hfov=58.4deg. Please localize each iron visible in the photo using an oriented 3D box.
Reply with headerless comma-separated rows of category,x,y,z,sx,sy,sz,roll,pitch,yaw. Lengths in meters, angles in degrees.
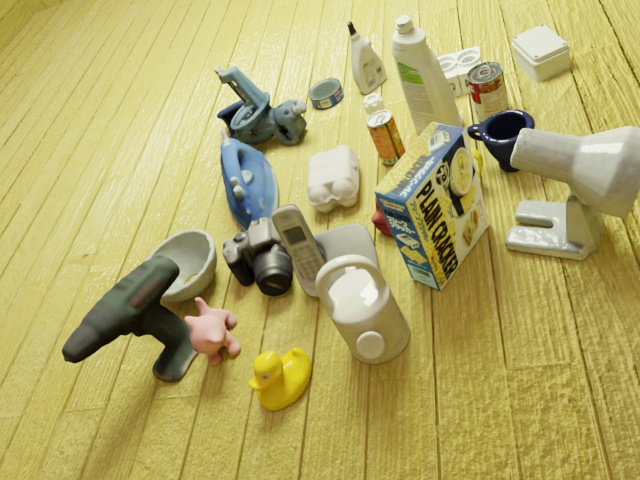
iron,-0.162,-0.122,1.202,0.118,0.142,0.257,-25,43,5

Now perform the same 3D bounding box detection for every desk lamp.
desk lamp,0.361,-0.070,0.817,0.202,0.214,0.118,8,55,34

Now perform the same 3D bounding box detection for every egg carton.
egg carton,0.028,-0.125,1.156,0.107,0.070,0.150,-15,45,16

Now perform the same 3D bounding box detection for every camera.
camera,-0.108,0.035,1.055,0.143,0.101,0.136,-22,43,9

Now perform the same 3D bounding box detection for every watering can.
watering can,0.063,0.097,0.836,0.101,0.195,0.172,-37,43,-8

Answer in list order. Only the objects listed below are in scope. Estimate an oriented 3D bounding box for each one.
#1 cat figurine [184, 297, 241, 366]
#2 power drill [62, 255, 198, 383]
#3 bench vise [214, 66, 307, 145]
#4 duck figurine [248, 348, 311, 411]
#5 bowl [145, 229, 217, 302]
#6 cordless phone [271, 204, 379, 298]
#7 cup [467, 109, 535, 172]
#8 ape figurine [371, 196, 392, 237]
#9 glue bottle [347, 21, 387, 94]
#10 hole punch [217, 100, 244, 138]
cat figurine,-0.190,0.151,0.978,0.067,0.118,0.127,-28,43,3
power drill,-0.296,0.151,0.969,0.075,0.209,0.230,7,54,33
bench vise,-0.135,-0.322,1.319,0.207,0.220,0.121,-14,45,16
duck figurine,-0.067,0.203,0.886,0.077,0.086,0.105,27,66,42
bowl,-0.267,0.063,1.135,0.167,0.075,0.167,-15,45,16
cordless phone,0.009,0.003,0.959,0.147,0.186,0.094,-20,43,10
cup,0.324,-0.168,1.017,0.117,0.095,0.092,7,54,33
ape figurine,0.125,-0.053,1.019,0.077,0.092,0.076,-19,44,12
glue bottle,0.098,-0.429,1.328,0.078,0.174,0.037,-40,44,-11
hole punch,-0.204,-0.327,1.457,0.108,0.091,0.101,-22,43,9
